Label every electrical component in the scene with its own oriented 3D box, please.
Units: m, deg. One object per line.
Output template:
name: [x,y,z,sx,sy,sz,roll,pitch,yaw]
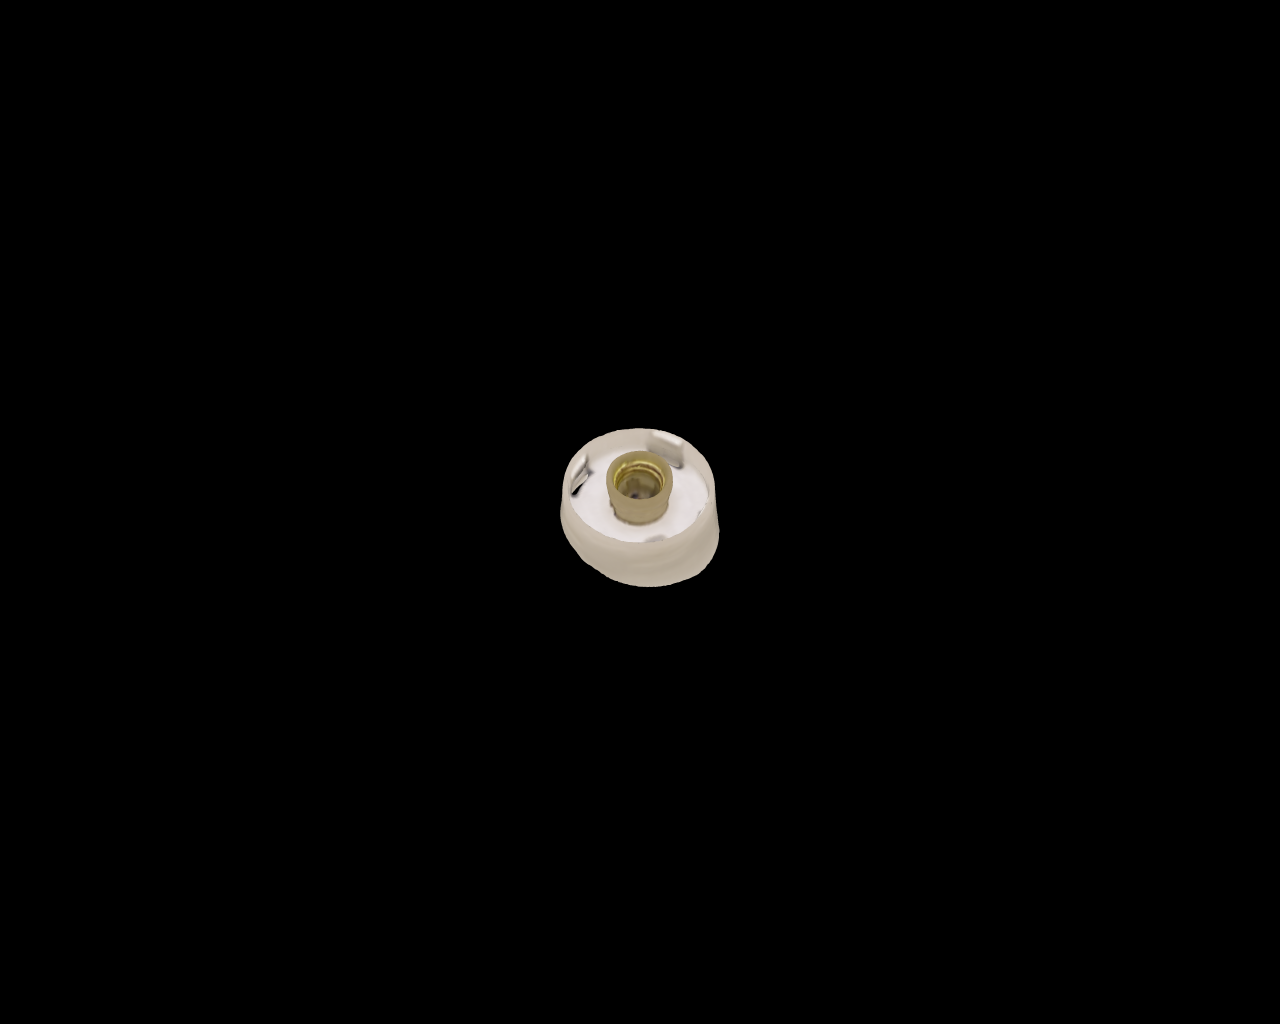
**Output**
electrical component: [0.001,-0.003,0.650,0.099,0.099,0.064,0,-39,0]
